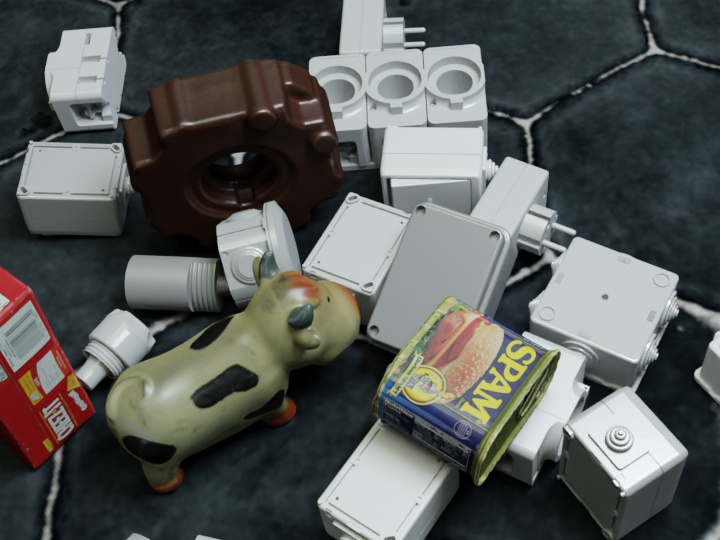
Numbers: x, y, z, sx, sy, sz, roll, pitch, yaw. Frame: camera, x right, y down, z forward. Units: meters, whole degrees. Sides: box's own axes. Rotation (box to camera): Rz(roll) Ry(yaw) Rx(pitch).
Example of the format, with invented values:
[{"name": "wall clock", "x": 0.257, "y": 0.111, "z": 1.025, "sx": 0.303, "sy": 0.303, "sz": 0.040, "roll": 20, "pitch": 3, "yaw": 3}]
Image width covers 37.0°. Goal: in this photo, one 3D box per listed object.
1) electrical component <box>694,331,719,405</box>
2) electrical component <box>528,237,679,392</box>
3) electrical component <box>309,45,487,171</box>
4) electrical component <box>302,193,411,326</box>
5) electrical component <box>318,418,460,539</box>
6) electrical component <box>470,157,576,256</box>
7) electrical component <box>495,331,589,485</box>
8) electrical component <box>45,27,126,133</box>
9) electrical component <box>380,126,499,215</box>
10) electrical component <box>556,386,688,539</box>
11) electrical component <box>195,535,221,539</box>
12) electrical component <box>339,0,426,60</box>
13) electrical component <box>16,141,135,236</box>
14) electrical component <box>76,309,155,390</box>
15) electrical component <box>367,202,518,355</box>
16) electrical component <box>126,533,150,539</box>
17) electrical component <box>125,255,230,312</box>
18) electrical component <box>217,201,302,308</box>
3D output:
[{"name": "electrical component", "x": 0.301, "y": 0.072, "z": 0.757, "sx": 0.100, "sy": 0.048, "sz": 0.099, "roll": -30, "pitch": 57, "yaw": -15}, {"name": "electrical component", "x": 0.181, "y": 0.032, "z": 0.801, "sx": 0.100, "sy": 0.048, "sz": 0.099, "roll": 23, "pitch": 62, "yaw": 20}, {"name": "electrical component", "x": 0.032, "y": -0.143, "z": 0.932, "sx": 0.150, "sy": 0.061, "sz": 0.089, "roll": -4, "pitch": 55, "yaw": 4}, {"name": "electrical component", "x": 0.000, "y": 0.000, "z": 0.836, "sx": 0.062, "sy": 0.061, "sz": 0.096, "roll": 20, "pitch": 60, "yaw": 20}, {"name": "electrical component", "x": 0.017, "y": 0.157, "z": 0.723, "sx": 0.062, "sy": 0.061, "sz": 0.096, "roll": 28, "pitch": 62, "yaw": 23}, {"name": "electrical component", "x": 0.132, "y": -0.035, "z": 0.854, "sx": 0.076, "sy": 0.047, "sz": 0.083, "roll": 23, "pitch": 61, "yaw": 20}, {"name": "electrical component", "x": 0.123, "y": 0.099, "z": 0.759, "sx": 0.056, "sy": 0.050, "sz": 0.089, "roll": 23, "pitch": 61, "yaw": 21}, {"name": "electrical component", "x": -0.255, "y": -0.176, "z": 0.996, "sx": 0.056, "sy": 0.050, "sz": 0.089, "roll": -4, "pitch": 55, "yaw": 4}, {"name": "electrical component", "x": 0.067, "y": -0.075, "z": 0.881, "sx": 0.096, "sy": 0.061, "sz": 0.061, "roll": 2, "pitch": 55, "yaw": 8}, {"name": "electrical component", "x": 0.174, "y": 0.123, "z": 0.707, "sx": 0.061, "sy": 0.096, "sz": 0.061, "roll": -29, "pitch": 57, "yaw": -14}, {"name": "electrical component", "x": -0.097, "y": 0.224, "z": 0.695, "sx": 0.056, "sy": 0.050, "sz": 0.089, "roll": 10, "pitch": 57, "yaw": 13}, {"name": "electrical component", "x": 0.023, "y": -0.213, "z": 0.992, "sx": 0.076, "sy": 0.047, "sz": 0.083, "roll": -1, "pitch": 55, "yaw": 6}, {"name": "electrical component", "x": -0.234, "y": -0.066, "z": 0.914, "sx": 0.096, "sy": 0.061, "sz": 0.061, "roll": 1, "pitch": 55, "yaw": -2}, {"name": "electrical component", "x": -0.191, "y": 0.064, "z": 0.824, "sx": 0.043, "sy": 0.043, "sz": 0.062, "roll": 29, "pitch": 64, "yaw": 24}, {"name": "electrical component", "x": 0.061, "y": 0.015, "z": 0.794, "sx": 0.078, "sy": 0.057, "sz": 0.113, "roll": 20, "pitch": 87, "yaw": 20}, {"name": "electrical component", "x": -0.171, "y": 0.212, "z": 0.717, "sx": 0.079, "sy": 0.043, "sz": 0.077, "roll": 23, "pitch": 60, "yaw": 21}, {"name": "electrical component", "x": -0.141, "y": 0.011, "z": 0.855, "sx": 0.081, "sy": 0.043, "sz": 0.043, "roll": 2, "pitch": 55, "yaw": 8}, {"name": "electrical component", "x": -0.077, "y": -0.010, "z": 0.842, "sx": 0.051, "sy": 0.080, "sz": 0.080, "roll": -14, "pitch": 54, "yaw": 4}]
